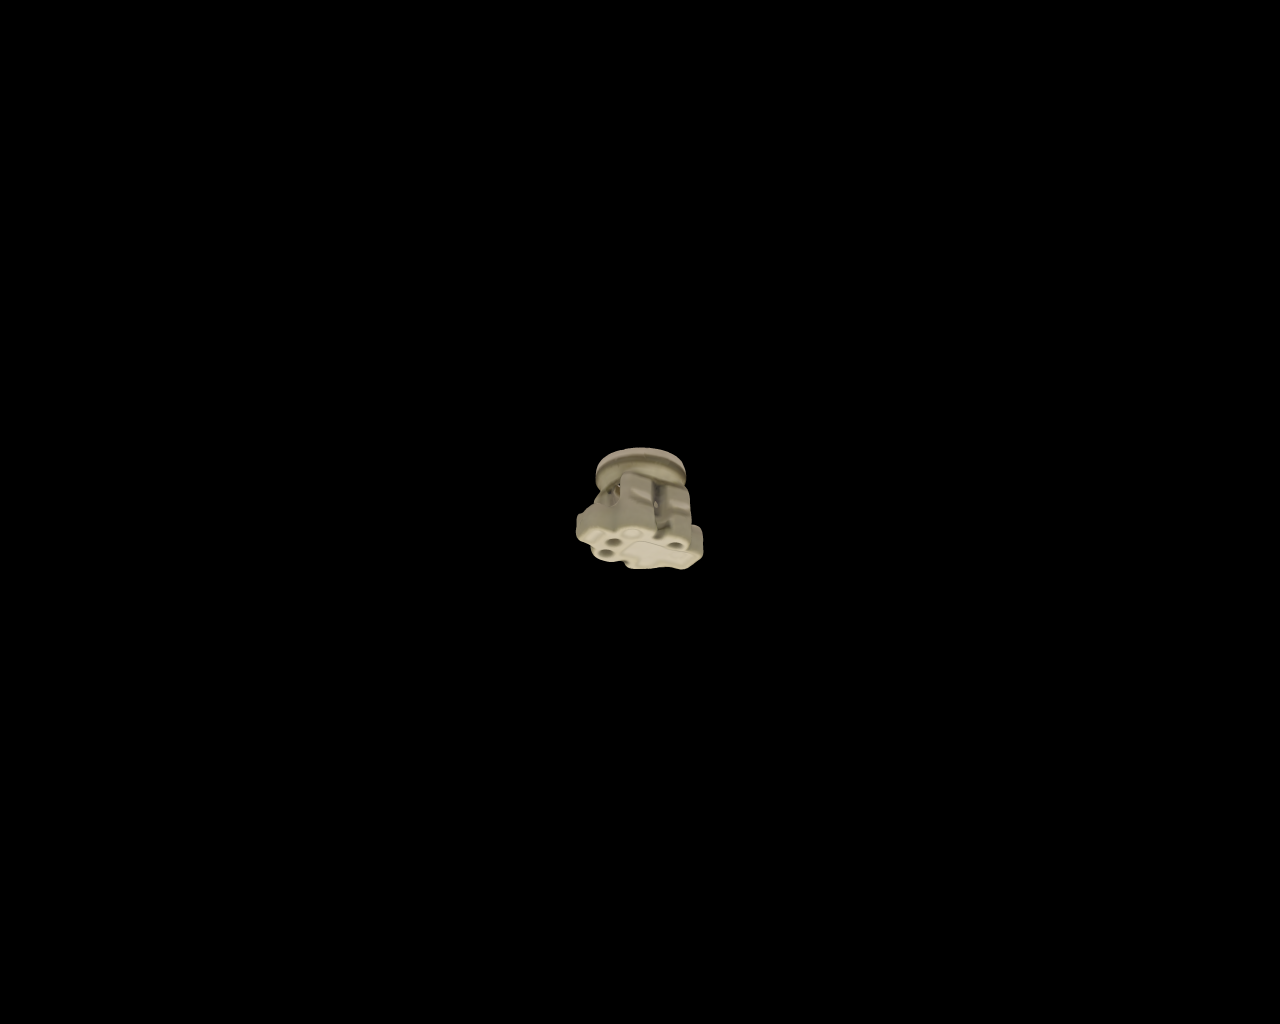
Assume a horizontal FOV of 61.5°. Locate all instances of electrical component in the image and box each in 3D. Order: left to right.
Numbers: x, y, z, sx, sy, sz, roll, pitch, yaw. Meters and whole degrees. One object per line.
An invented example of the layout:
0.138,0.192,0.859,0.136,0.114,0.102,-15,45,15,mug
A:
0.001,-0.003,0.650,0.078,0.057,0.058,15,-32,-27,electrical component
